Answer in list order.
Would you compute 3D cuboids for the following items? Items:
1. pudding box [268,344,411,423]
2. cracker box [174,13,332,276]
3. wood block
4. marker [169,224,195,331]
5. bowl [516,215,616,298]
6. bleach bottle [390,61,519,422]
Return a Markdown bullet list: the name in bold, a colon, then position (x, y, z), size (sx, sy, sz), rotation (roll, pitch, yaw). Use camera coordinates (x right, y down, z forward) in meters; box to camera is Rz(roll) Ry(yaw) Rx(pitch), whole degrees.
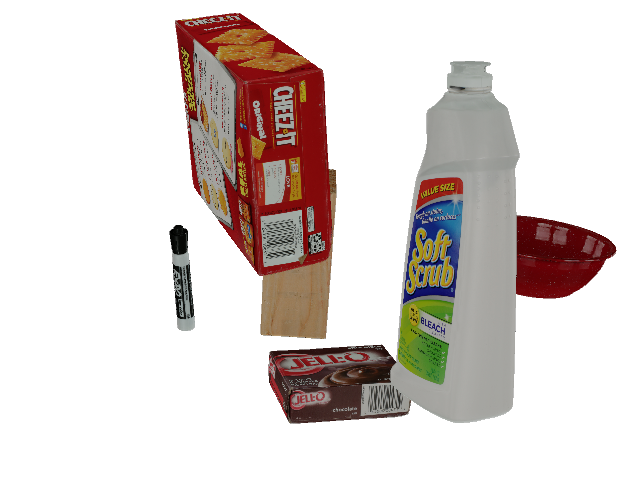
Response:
- **pudding box**: position (0.016, 0.127, 0.960), size (0.113, 0.039, 0.090), rotation (0, 16, -14)
- **cracker box**: position (-0.059, -0.090, 0.908), size (0.072, 0.164, 0.214), rotation (-11, 27, -17)
- **wood block**: position (-0.030, 0.015, 1.400), size (0.090, 0.206, 0.091), rotation (3, 24, -2)
- **marker**: position (-0.143, 0.039, 1.106), size (0.020, 0.121, 0.020), rotation (-1, 29, 0)
- **bowl**: position (0.224, 0.020, 1.121), size (0.162, 0.055, 0.162), rotation (5, 17, -2)
- **bleach bottle**: position (0.099, -0.002, 0.769), size (0.068, 0.251, 0.103), rotation (-7, 17, -26)
